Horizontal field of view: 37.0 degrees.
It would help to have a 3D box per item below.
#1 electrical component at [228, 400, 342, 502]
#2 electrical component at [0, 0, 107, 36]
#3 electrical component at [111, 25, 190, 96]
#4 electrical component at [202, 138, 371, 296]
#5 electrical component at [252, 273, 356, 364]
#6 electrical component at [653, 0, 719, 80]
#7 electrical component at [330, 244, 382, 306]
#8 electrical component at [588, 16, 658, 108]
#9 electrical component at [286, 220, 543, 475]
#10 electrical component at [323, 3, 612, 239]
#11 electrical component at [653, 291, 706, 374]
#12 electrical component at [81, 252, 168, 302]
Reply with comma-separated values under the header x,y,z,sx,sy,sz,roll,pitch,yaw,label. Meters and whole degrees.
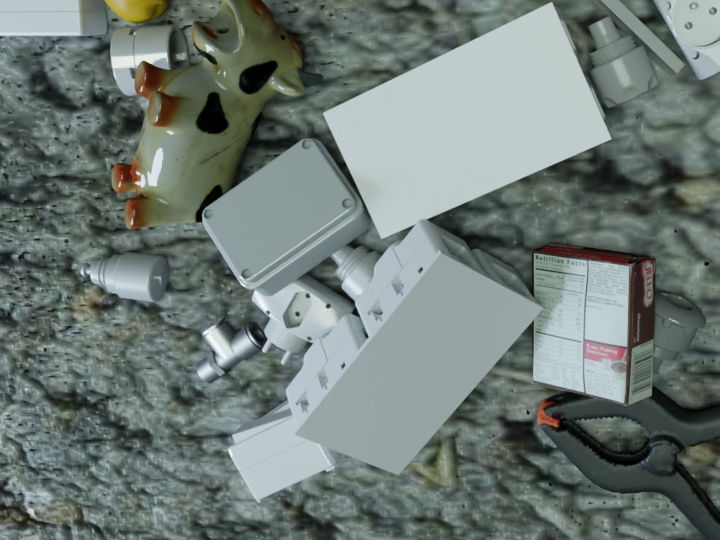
x,y,z,sx,sy,sz,roll,pitch,yaw,label
-0.055,0.142,0.912,0.096,0.062,0.061,-28,96,19,electrical component
-0.257,-0.231,0.879,0.083,0.047,0.075,3,105,13,electrical component
-0.168,-0.170,0.869,0.047,0.055,0.055,-3,102,11,electrical component
-0.058,-0.041,0.847,0.113,0.057,0.078,-35,74,3,electrical component
-0.054,0.042,0.897,0.077,0.043,0.079,32,109,5,electrical component
0.258,-0.188,0.763,0.079,0.044,0.077,-30,95,18,electrical component
0.000,0.000,0.874,0.062,0.048,0.048,43,109,9,electrical component
0.188,-0.154,0.789,0.043,0.043,0.062,-24,96,18,electrical component
0.037,0.061,0.844,0.105,0.060,0.186,27,112,-30,electrical component
0.083,-0.112,0.816,0.186,0.060,0.105,-23,97,18,electrical component
0.233,0.050,0.828,0.048,0.048,0.062,23,116,8,electrical component
-0.202,0.004,0.927,0.078,0.040,0.040,7,105,13,electrical component
